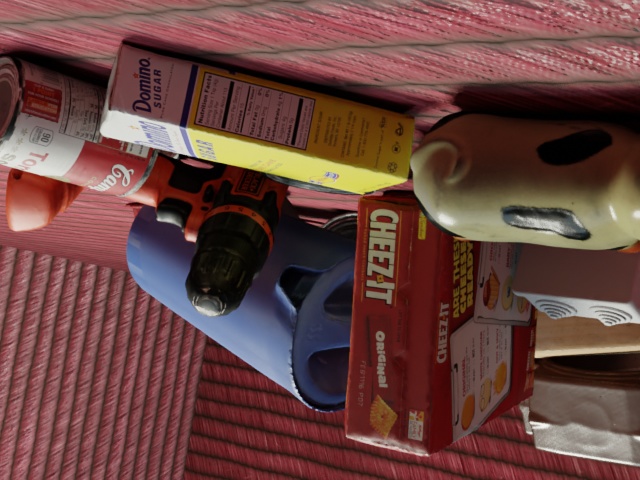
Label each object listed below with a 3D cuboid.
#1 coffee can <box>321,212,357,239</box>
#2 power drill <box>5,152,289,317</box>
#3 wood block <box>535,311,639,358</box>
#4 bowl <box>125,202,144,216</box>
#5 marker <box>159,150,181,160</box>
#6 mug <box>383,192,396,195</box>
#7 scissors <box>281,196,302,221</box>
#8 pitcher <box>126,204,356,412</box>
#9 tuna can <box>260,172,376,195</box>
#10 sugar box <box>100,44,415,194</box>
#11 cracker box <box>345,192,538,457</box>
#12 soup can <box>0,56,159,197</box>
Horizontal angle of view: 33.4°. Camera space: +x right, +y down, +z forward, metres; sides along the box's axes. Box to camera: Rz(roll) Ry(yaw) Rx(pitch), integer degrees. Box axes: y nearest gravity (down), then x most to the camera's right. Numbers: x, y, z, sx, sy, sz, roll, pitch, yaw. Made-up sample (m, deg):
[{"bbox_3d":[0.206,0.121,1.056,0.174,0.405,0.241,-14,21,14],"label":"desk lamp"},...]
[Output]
[{"bbox_3d":[0.052,0.031,1.165,0.103,0.103,0.140,7,174,16],"label":"coffee can"},{"bbox_3d":[-0.123,-0.022,0.764,0.187,0.057,0.184,14,-147,2],"label":"power drill"},{"bbox_3d":[0.266,0.055,0.944,0.206,0.090,0.090,-6,169,25],"label":"wood block"},{"bbox_3d":[-0.112,-0.012,1.064,0.162,0.055,0.162,-1,-177,0],"label":"bowl"},{"bbox_3d":[-0.126,-0.068,0.901,0.020,0.020,0.121,10,174,-5],"label":"marker"},{"bbox_3d":[0.085,0.003,0.942,0.093,0.081,0.117,8,175,9],"label":"mug"},{"bbox_3d":[-0.006,0.001,0.931,0.202,0.016,0.096,40,168,21],"label":"scissors"},{"bbox_3d":[-0.046,0.040,0.890,0.144,0.149,0.243,-20,-149,-39],"label":"pitcher"},{"bbox_3d":[0.001,-0.056,0.743,0.086,0.034,0.086,9,174,1],"label":"tuna can"},{"bbox_3d":[-0.040,-0.068,0.639,0.176,0.048,0.093,9,174,-13],"label":"sugar box"},{"bbox_3d":[0.095,0.048,0.769,0.072,0.164,0.213,5,-174,29],"label":"cracker box"},{"bbox_3d":[-0.162,-0.072,0.684,0.102,0.068,0.069,15,172,-40],"label":"soup can"}]
